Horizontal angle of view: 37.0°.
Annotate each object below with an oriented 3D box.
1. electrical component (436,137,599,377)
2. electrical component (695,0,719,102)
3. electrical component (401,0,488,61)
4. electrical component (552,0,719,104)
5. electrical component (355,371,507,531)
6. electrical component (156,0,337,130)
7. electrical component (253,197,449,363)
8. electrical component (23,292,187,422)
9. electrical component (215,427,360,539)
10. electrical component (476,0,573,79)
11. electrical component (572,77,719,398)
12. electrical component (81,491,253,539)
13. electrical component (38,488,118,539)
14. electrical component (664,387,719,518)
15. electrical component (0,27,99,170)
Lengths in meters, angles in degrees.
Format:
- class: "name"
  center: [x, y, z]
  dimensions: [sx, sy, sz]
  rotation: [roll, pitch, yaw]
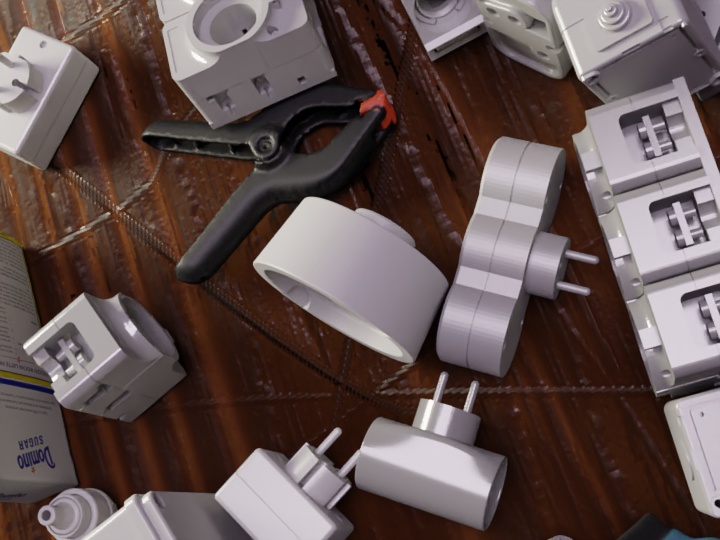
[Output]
- class: "electrical component"
  center: [0.099, -0.005, 0.620]
  dimensions: [0.074, 0.052, 0.138]
  rotation: [14, 81, 18]
- class: "electrical component"
  center: [0.209, -0.124, 0.625]
  dimensions: [0.079, 0.043, 0.077]
  rotation: [-29, 70, 16]
- class: "electrical component"
  center: [0.044, -0.177, 0.668]
  dimensions: [0.042, 0.081, 0.063]
  rotation: [-28, 42, 6]
- class: "electrical component"
  center: [0.148, -0.130, 0.580]
  dimensions: [0.062, 0.096, 0.061]
  rotation: [-27, 65, 26]
- class: "electrical component"
  center: [0.046, 0.098, 0.614]
  dimensions: [0.077, 0.043, 0.079]
  rotation: [15, 80, 18]
- class: "electrical component"
  center: [-0.082, -0.180, 0.692]
  dimensions: [0.089, 0.061, 0.150]
  rotation: [-22, 59, 9]
- class: "electrical component"
  center: [0.000, 0.000, 0.620]
  dimensions: [0.108, 0.108, 0.060]
  rotation: [28, 79, 20]
- class: "electrical component"
  center: [-0.150, 0.052, 0.655]
  dimensions: [0.056, 0.089, 0.050]
  rotation: [-40, 70, 3]
- class: "electrical component"
  center: [-0.031, 0.127, 0.626]
  dimensions: [0.066, 0.047, 0.076]
  rotation: [42, 89, 19]
- class: "electrical component"
  center: [0.109, -0.163, 0.634]
  dimensions: [0.054, 0.095, 0.059]
  rotation: [31, 86, 22]
- class: "electrical component"
  center: [0.168, -0.013, 0.583]
  dimensions: [0.062, 0.089, 0.150]
  rotation: [-17, 73, 10]
- class: "electrical component"
  center: [-0.091, 0.182, 0.597]
  dimensions: [0.056, 0.109, 0.108]
  rotation: [-38, 70, 6]
- class: "electrical component"
  center: [-0.174, 0.149, 0.652]
  dimensions: [0.035, 0.061, 0.035]
  rotation: [-4, 76, 14]
- class: "electrical component"
  center: [0.216, 0.086, 0.562]
  dimensions: [0.096, 0.061, 0.061]
  rotation: [-17, 79, 5]
- class: "electrical component"
  center: [-0.231, -0.123, 0.728]
  dimensions: [0.047, 0.076, 0.083]
  rotation: [25, 84, 20]
